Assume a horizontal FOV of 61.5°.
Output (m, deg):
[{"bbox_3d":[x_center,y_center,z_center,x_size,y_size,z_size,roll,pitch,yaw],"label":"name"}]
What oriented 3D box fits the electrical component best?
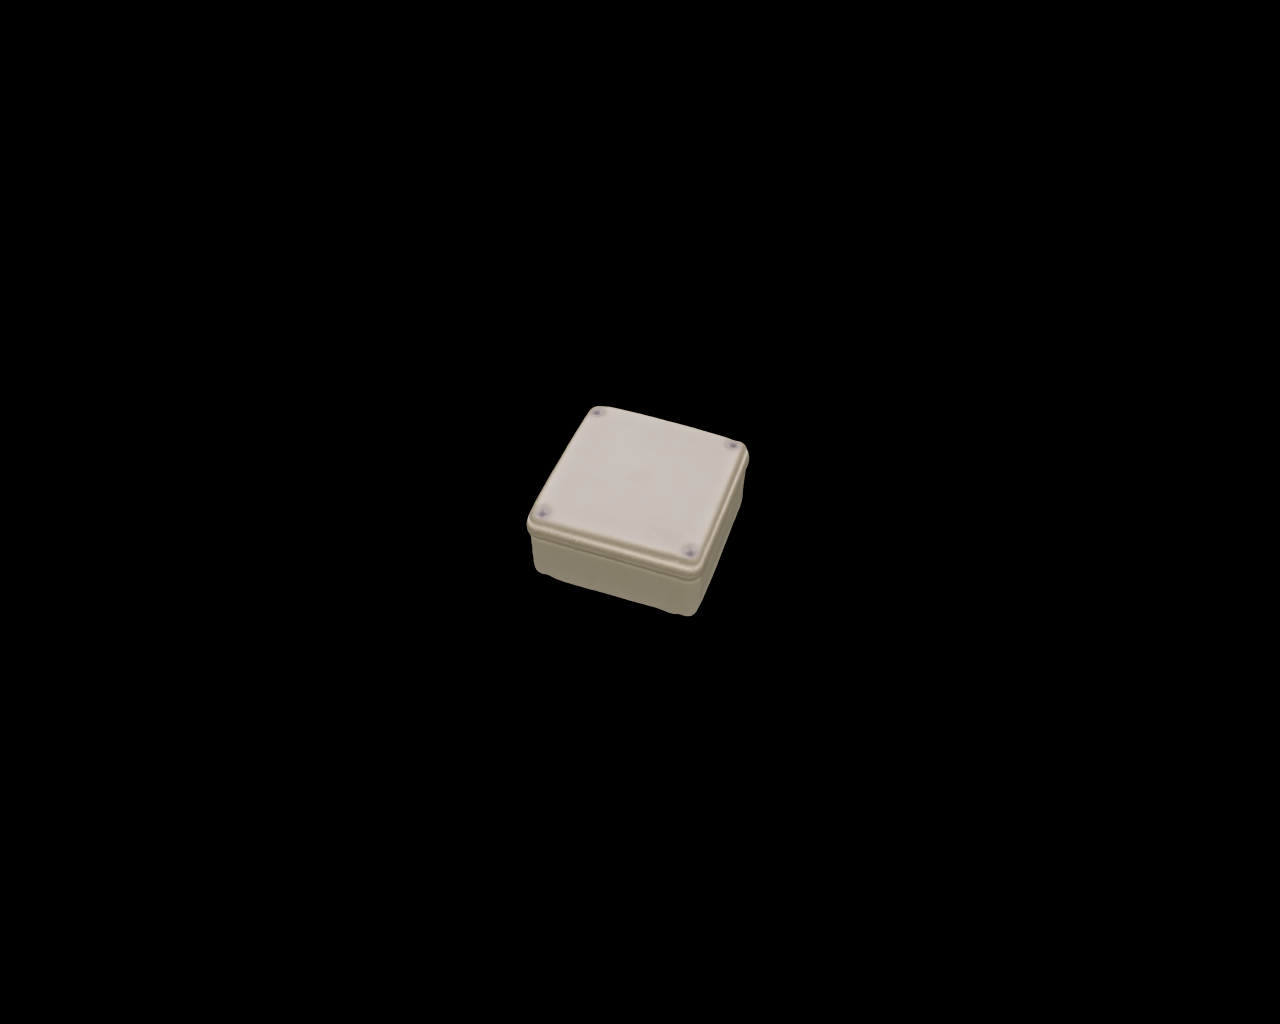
[{"bbox_3d":[0.001,-0.003,0.650,0.109,0.109,0.056,16,-39,13],"label":"electrical component"}]
